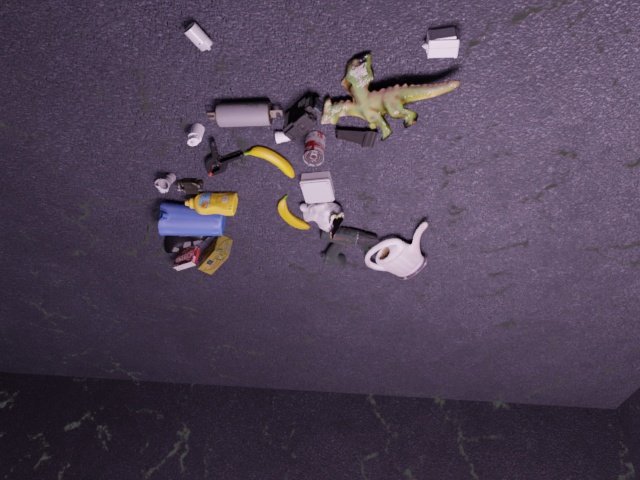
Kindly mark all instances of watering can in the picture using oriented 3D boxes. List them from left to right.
[{"bbox_3d":[0.345,0.052,2.069,0.222,0.106,0.343,33,133,-31],"label":"watering can"}]

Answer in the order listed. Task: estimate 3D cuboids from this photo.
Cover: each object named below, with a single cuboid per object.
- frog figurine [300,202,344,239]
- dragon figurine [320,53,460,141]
[{"bbox_3d":[0.006,-0.098,1.953,0.161,0.124,0.134,31,159,27],"label":"frog figurine"},{"bbox_3d":[0.174,-0.436,1.513,0.405,0.125,0.240,-28,122,32],"label":"dragon figurine"}]
